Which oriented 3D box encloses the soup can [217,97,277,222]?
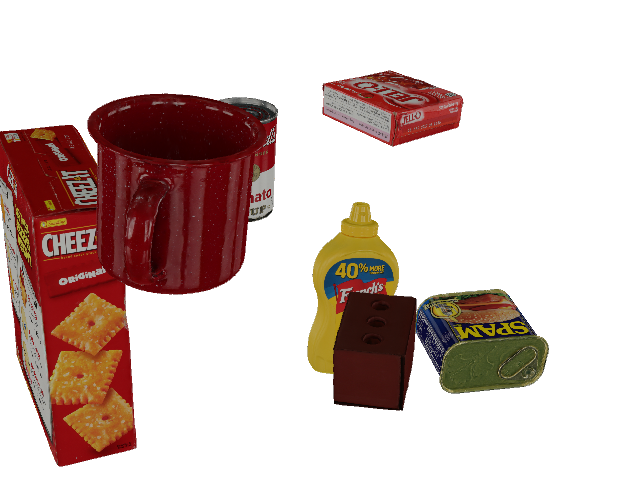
[{"bbox_3d":[-0.076,-0.077,1.013,0.068,0.102,0.068,3,27,-2],"label":"soup can"}]

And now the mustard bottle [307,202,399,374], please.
[{"bbox_3d":[0.039,0.052,1.191,0.096,0.192,0.058,1,15,-11],"label":"mustard bottle"}]

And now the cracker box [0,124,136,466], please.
[{"bbox_3d":[-0.197,0.038,0.829,0.072,0.214,0.164,-9,30,-23],"label":"cracker box"}]

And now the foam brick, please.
[{"bbox_3d":[0.041,0.080,0.786,0.053,0.051,0.078,4,31,9],"label":"foam brick"}]

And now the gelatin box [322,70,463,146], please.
[{"bbox_3d":[0.056,-0.108,0.849,0.073,0.030,0.089,-17,31,-35],"label":"gelatin box"}]

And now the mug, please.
[{"bbox_3d":[-0.080,-0.019,0.563,0.093,0.081,0.117,8,28,2],"label":"mug"}]

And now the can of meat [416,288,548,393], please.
[{"bbox_3d":[0.146,0.091,0.988,0.102,0.057,0.084,-4,31,-14],"label":"can of meat"}]
